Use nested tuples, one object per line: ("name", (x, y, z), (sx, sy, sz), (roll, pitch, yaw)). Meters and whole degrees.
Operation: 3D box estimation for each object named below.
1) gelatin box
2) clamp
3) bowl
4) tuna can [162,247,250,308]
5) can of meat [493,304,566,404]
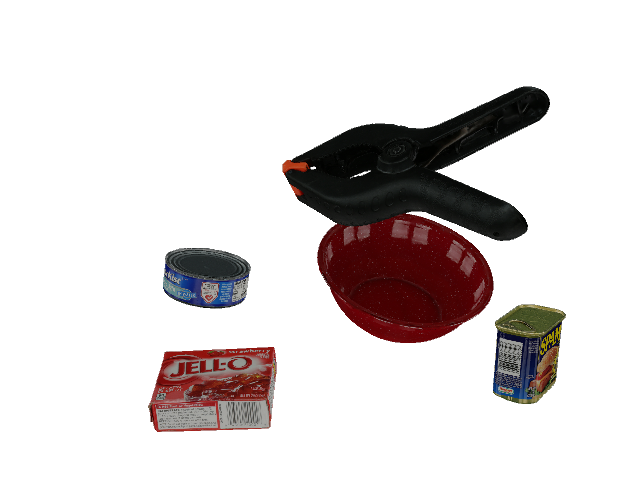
("gelatin box", (-0.080, 0.112, 0.810), (0.089, 0.030, 0.073), (-2, 25, 3))
("clamp", (0.056, -0.037, 0.654), (0.172, 0.039, 0.120), (-12, 37, 21))
("bowl", (0.073, 0.043, 0.977), (0.162, 0.055, 0.162), (6, 38, -5))
("tuna can", (-0.114, 0.037, 1.067), (0.086, 0.034, 0.086), (8, 18, -3))
("can of meat", (0.231, 0.126, 1.188), (0.058, 0.084, 0.101), (11, 16, 29))
